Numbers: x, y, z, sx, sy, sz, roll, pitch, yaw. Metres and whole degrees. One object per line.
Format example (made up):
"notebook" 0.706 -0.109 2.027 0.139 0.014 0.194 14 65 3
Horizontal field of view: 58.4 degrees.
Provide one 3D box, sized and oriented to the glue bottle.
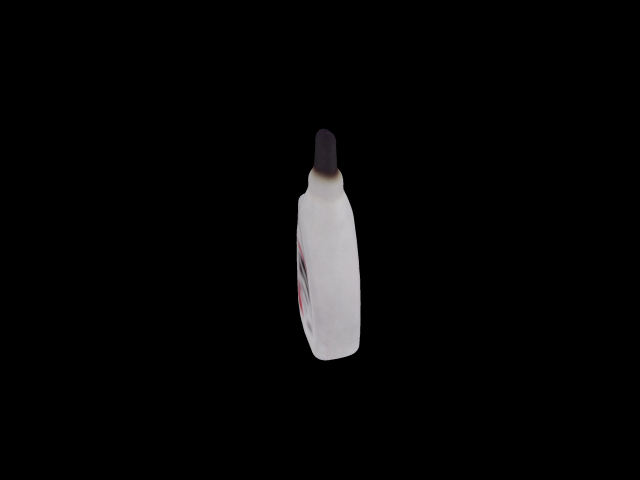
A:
"glue bottle" 0.004 0.001 0.400 0.037 0.173 0.078 -11 39 -13
